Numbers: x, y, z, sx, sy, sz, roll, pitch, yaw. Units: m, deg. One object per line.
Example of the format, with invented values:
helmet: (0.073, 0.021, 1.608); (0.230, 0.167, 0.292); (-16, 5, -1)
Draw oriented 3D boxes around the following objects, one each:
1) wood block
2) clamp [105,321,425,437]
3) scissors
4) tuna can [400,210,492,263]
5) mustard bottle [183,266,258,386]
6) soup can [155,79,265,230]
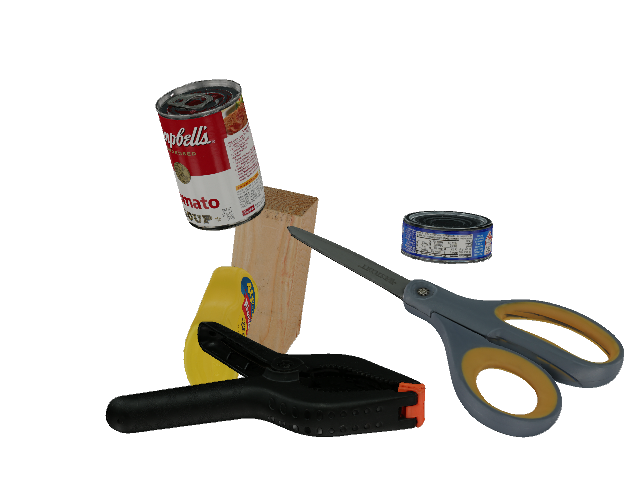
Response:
wood block: (-0.069, 0.041, 1.449); (0.090, 0.206, 0.090); (12, 22, 10)
clamp: (-0.028, 0.101, 0.768); (0.210, 0.036, 0.164); (3, 19, 11)
scissors: (0.053, 0.045, 0.556); (0.202, 0.016, 0.096); (16, 42, 20)
tuna can: (0.119, -0.004, 1.003); (0.086, 0.034, 0.086); (1, 13, -1)
mustard bottle: (-0.104, 0.083, 1.175); (0.058, 0.096, 0.191); (1, 27, 5)
soup can: (-0.085, -0.068, 0.845); (0.068, 0.102, 0.068); (-9, 30, 5)
